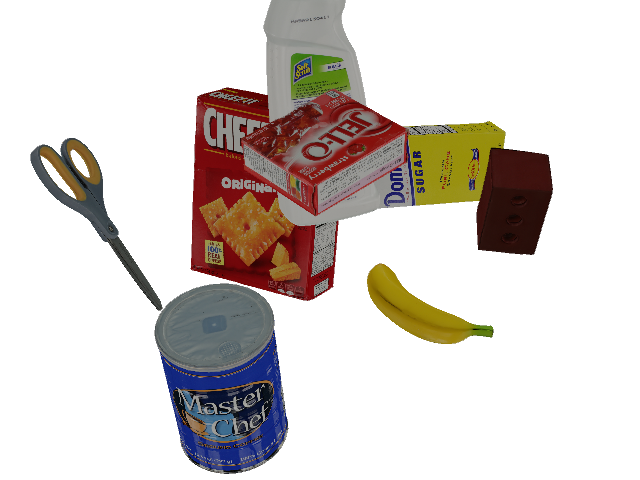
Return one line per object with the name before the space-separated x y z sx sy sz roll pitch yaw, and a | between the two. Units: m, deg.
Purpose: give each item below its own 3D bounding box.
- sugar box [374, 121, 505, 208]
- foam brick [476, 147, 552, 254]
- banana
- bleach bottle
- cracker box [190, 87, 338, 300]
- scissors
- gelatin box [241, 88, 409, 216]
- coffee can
sugar box | 0.133 -0.091 1.291 0.176 0.093 0.048 -7 26 -22
foam brick | 0.169 -0.034 0.937 0.053 0.078 0.051 6 44 2
banana | 0.098 0.071 1.162 0.069 0.037 0.198 4 18 -37
bleach bottle | 0.001 -0.140 0.997 0.102 0.251 0.068 -13 32 -17
cracker box | -0.063 -0.053 1.218 0.164 0.214 0.072 15 23 26
scissors | -0.216 -0.026 1.087 0.016 0.201 0.096 -28 26 25
gelatin box | 0.004 -0.061 0.713 0.089 0.030 0.073 -32 49 -30
coffee can | -0.086 0.124 0.953 0.103 0.140 0.103 -3 40 3
